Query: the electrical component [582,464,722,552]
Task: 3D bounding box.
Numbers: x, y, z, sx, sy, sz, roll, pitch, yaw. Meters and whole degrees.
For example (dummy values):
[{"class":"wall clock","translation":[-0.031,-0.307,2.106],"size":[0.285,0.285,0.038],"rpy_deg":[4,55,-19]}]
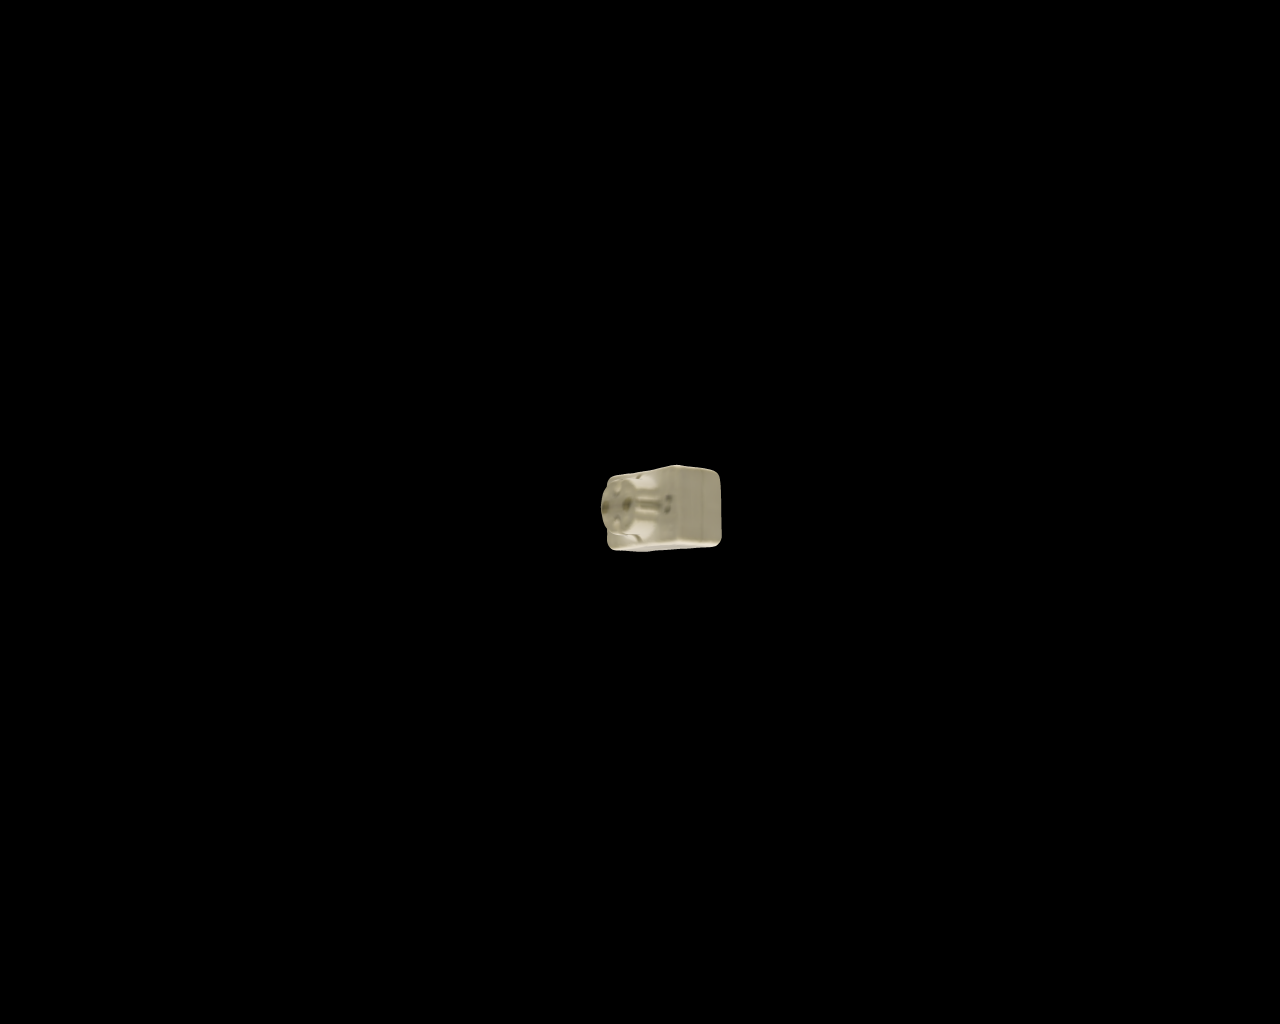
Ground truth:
[{"class":"electrical component","translation":[0.001,-0.003,0.650],"size":[0.077,0.047,0.065],"rpy_deg":[6,-9,-43]}]
